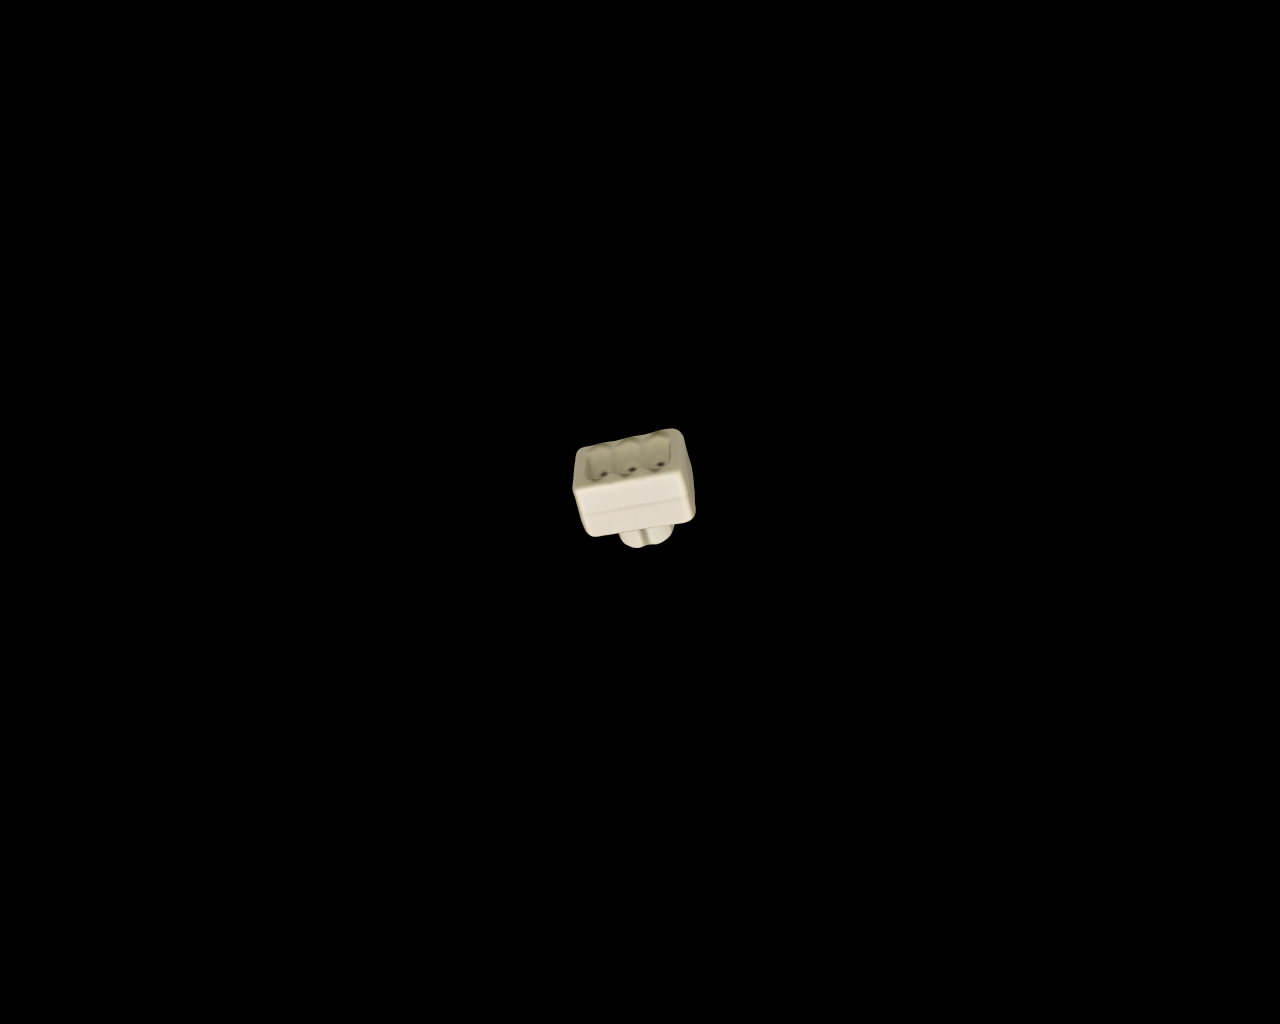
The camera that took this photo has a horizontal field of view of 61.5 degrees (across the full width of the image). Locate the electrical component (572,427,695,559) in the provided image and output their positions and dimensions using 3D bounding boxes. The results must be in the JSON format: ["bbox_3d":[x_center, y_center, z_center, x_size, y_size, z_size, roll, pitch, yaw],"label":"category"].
[{"bbox_3d":[0.001,-0.003,0.650,0.066,0.076,0.047,-10,36,8],"label":"electrical component"}]
